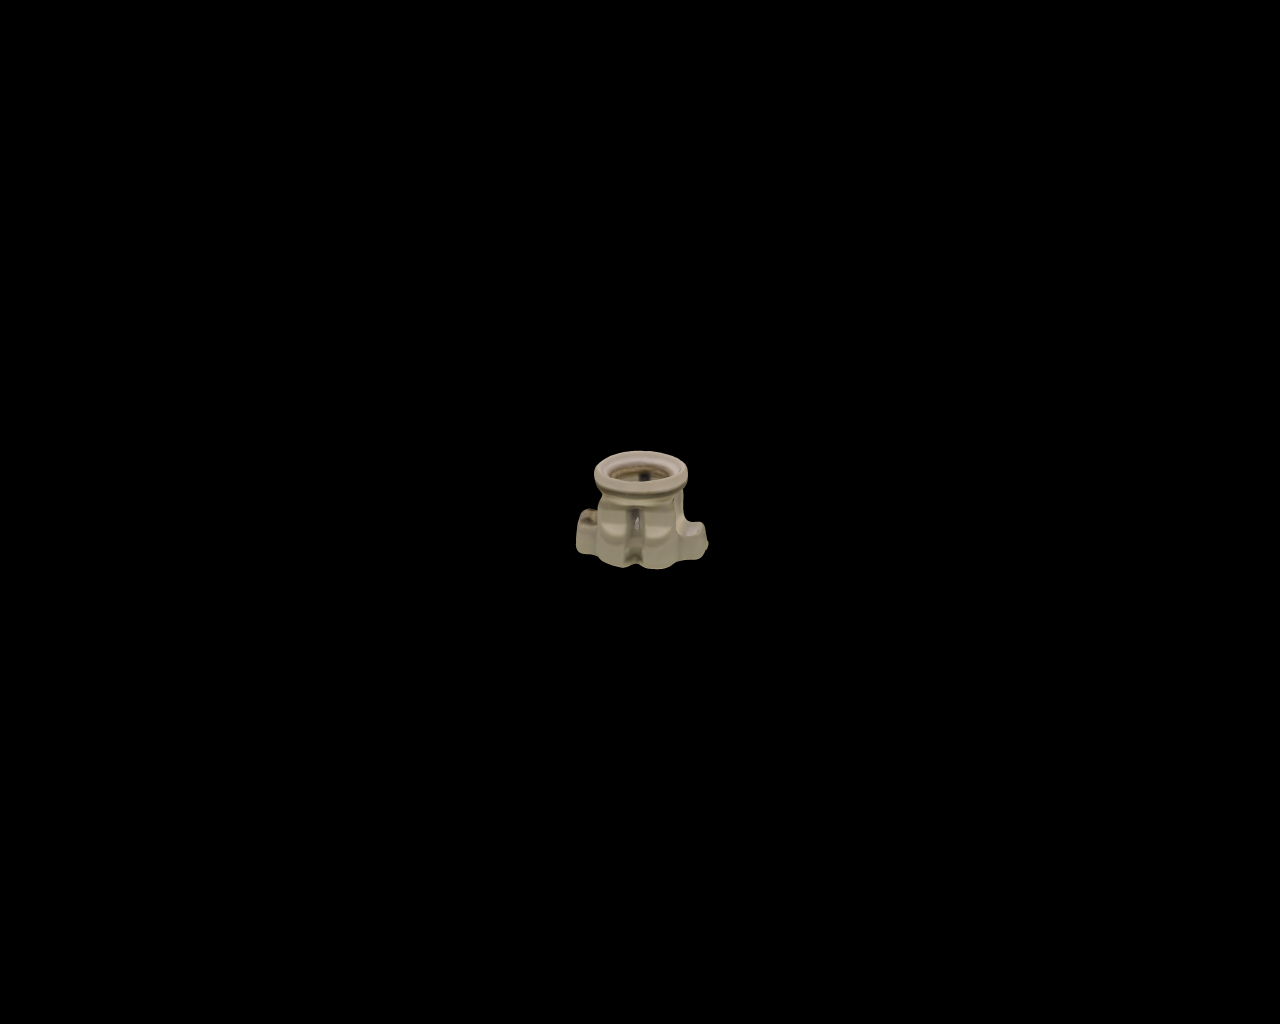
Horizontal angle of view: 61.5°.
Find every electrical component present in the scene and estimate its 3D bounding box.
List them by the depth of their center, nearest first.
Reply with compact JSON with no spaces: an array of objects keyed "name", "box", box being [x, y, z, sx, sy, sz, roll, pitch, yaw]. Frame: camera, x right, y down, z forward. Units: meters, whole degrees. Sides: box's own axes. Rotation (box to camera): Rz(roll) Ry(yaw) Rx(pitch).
[{"name":"electrical component","box":[0.001,-0.003,0.650,0.078,0.056,0.058,4,24,9]}]
